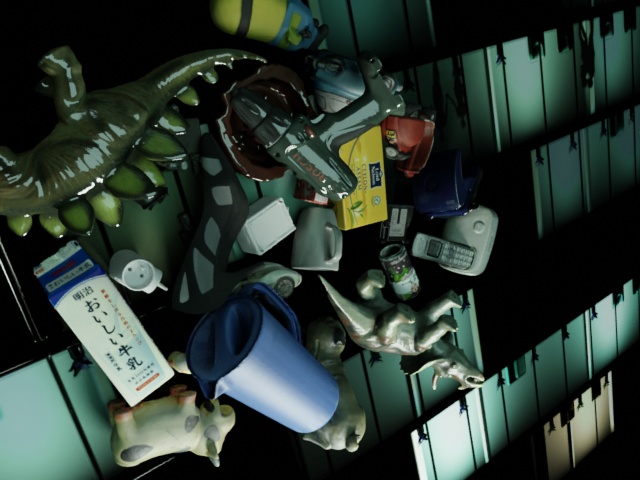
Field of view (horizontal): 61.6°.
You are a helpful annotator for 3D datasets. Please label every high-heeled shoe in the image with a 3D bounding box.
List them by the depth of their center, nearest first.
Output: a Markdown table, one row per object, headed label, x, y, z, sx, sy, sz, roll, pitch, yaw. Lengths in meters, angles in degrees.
| label | x | y | z | sx | sy | sz | roll | pitch | yaw |
| --- | --- | --- | --- | --- | --- | --- | --- | --- | --- |
| high-heeled shoe | -0.174 | -0.022 | 0.773 | 0.145 | 0.086 | 0.248 | -22 | 77 | 3 |

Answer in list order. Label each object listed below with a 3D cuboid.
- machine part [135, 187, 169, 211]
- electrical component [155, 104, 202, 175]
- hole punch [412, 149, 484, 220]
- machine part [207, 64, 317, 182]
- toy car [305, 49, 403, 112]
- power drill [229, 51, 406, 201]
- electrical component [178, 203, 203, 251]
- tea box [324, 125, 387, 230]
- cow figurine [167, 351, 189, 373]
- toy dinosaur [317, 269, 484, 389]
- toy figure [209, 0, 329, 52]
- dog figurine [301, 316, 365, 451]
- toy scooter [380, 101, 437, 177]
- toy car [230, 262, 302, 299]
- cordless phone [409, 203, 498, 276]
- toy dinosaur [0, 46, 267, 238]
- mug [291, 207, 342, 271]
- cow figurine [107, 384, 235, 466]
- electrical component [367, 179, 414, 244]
| label | x | y | z | sx | sy | sz | roll | pitch | yaw |
| --- | --- | --- | --- | --- | --- | --- | --- | --- | --- |
| machine part | -0.274 | -0.096 | 0.743 | 0.138 | 0.039 | 0.084 | 41 | 67 | -22 |
| electrical component | -0.206 | -0.144 | 0.776 | 0.078 | 0.045 | 0.102 | -6 | 103 | -30 |
| hole punch | 0.234 | -0.106 | 1.023 | 0.092 | 0.142 | 0.116 | 34 | 67 | -35 |
| machine part | -0.088 | -0.182 | 0.840 | 0.179 | 0.056 | 0.179 | -8 | 105 | -31 |
| toy car | 0.048 | -0.247 | 0.890 | 0.161 | 0.109 | 0.102 | 7 | 113 | -25 |
| power drill | 0.011 | -0.186 | 0.797 | 0.207 | 0.086 | 0.231 | -43 | 112 | -5 |
| electrical component | -0.182 | -0.007 | 0.833 | 0.063 | 0.021 | 0.093 | -30 | 114 | -26 |
| tea box | 0.057 | -0.111 | 0.940 | 0.098 | 0.068 | 0.169 | -16 | 107 | -29 |
| cow figurine | -0.156 | 0.188 | 0.860 | 0.167 | 0.068 | 0.098 | 31 | 76 | -37 |
| toy dinosaur | 0.134 | 0.165 | 1.011 | 0.405 | 0.131 | 0.192 | 21 | 125 | -19 |
| toy figure | -0.076 | -0.331 | 0.804 | 0.180 | 0.082 | 0.089 | 14 | 89 | -37 |
| dog figurine | 0.025 | 0.244 | 0.932 | 0.121 | 0.173 | 0.190 | -8 | 111 | -43 |
| toy scooter | 0.160 | -0.180 | 0.977 | 0.184 | 0.075 | 0.135 | -11 | 116 | -58 |
| toy car | -0.124 | 0.071 | 0.853 | 0.202 | 0.074 | 0.056 | -11 | 106 | -31 |
| cordless phone | 0.261 | -0.014 | 1.085 | 0.184 | 0.089 | 0.146 | 14 | 92 | -30 |
| toy dinosaur | -0.278 | -0.129 | 0.672 | 0.471 | 0.105 | 0.198 | -44 | 106 | -9 |
| mug | -0.002 | -0.003 | 0.906 | 0.081 | 0.110 | 0.107 | 5 | 83 | -29 |
| cow figurine | -0.221 | 0.293 | 0.829 | 0.195 | 0.086 | 0.127 | -4 | 96 | -35 |
| electrical component | 0.136 | -0.054 | 1.016 | 0.075 | 0.048 | 0.119 | 5 | 98 | -34 |
